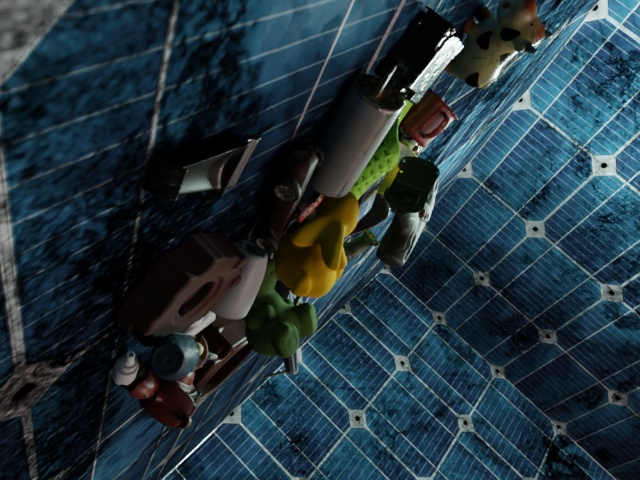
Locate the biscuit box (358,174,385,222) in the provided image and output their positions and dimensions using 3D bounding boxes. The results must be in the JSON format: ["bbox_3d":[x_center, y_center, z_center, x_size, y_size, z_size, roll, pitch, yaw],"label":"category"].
[{"bbox_3d":[0.075,-0.096,1.076,0.059,0.063,0.202,-43,168,-14],"label":"biscuit box"}]

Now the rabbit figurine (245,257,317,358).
[{"bbox_3d":[-0.098,0.103,0.949,0.159,0.170,0.121,-2,-159,39],"label":"rabbit figurine"}]

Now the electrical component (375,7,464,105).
[{"bbox_3d":[0.148,-0.261,0.781,0.115,0.058,0.134,-49,169,20],"label":"electrical component"}]

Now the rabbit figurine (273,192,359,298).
[{"bbox_3d":[-0.002,-0.003,0.847,0.173,0.122,0.162,-57,175,10],"label":"rabbit figurine"}]

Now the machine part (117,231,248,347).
[{"bbox_3d":[-0.175,0.065,0.705,0.179,0.056,0.179,-44,168,-12],"label":"machine part"}]

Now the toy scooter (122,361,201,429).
[{"bbox_3d":[-0.245,0.248,0.885,0.075,0.135,0.184,-49,170,2],"label":"toy scooter"}]

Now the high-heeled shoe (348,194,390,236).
[{"bbox_3d":[0.128,-0.094,1.264,0.249,0.086,0.145,-43,-176,-15],"label":"high-heeled shoe"}]

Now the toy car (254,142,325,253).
[{"bbox_3d":[-0.050,-0.057,0.760,0.089,0.053,0.202,-63,-178,-34],"label":"toy car"}]

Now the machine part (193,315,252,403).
[{"bbox_3d":[-0.216,0.233,1.077,0.201,0.087,0.201,-51,170,20],"label":"machine part"}]

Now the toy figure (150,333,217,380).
[{"bbox_3d":[-0.179,0.152,0.715,0.154,0.064,0.057,83,15,-82],"label":"toy figure"}]

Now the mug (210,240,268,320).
[{"bbox_3d":[-0.119,0.055,0.825,0.109,0.081,0.107,-8,132,-61],"label":"mug"}]

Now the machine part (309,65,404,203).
[{"bbox_3d":[0.044,-0.141,0.755,0.079,0.079,0.243,-36,164,-44],"label":"machine part"}]

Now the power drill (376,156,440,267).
[{"bbox_3d":[0.174,-0.074,1.016,0.232,0.086,0.207,-61,169,-17],"label":"power drill"}]

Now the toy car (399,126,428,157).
[{"bbox_3d":[0.203,-0.220,1.140,0.073,0.056,0.201,-45,170,-11],"label":"toy car"}]

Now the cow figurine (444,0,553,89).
[{"bbox_3d":[0.310,-0.340,0.937,0.085,0.127,0.195,-45,172,-25],"label":"cow figurine"}]

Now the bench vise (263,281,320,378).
[{"bbox_3d":[-0.075,0.196,1.192,0.129,0.240,0.224,-8,-167,-9],"label":"bench vise"}]

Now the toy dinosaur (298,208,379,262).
[{"bbox_3d":[-0.009,0.036,1.115,0.192,0.131,0.404,-31,169,-18],"label":"toy dinosaur"}]

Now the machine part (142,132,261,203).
[{"bbox_3d":[-0.112,-0.068,0.523,0.084,0.039,0.139,-47,172,27],"label":"machine part"}]

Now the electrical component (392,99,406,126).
[{"bbox_3d":[0.083,-0.191,0.830,0.102,0.045,0.078,-51,141,5],"label":"electrical component"}]
